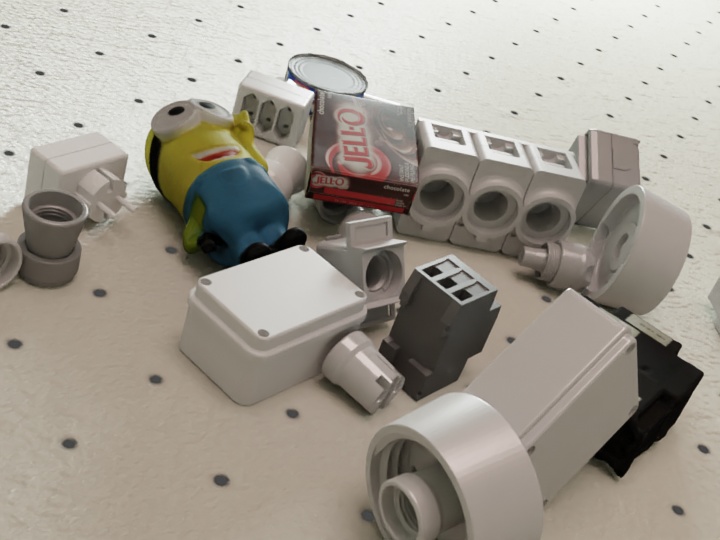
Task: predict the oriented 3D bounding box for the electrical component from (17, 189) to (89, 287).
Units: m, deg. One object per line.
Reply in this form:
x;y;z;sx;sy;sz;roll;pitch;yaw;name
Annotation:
-0.216;-0.022;0.751;0.045;0.055;0.045;14;33;-9;electrical component

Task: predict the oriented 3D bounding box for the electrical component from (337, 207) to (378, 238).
0.002;-0.029;0.885;0.043;0.043;0.062;8;33;-17;electrical component

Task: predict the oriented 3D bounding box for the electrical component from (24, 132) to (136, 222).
-0.205;-0.062;0.823;0.077;0.047;0.066;36;36;23;electrical component

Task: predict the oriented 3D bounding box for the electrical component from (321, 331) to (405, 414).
0.003;0.071;0.744;0.046;0.040;0.040;42;39;21;electrical component

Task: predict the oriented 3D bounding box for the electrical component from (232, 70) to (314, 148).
-0.079;-0.161;1.032;0.066;0.047;0.076;20;33;1;electrical component

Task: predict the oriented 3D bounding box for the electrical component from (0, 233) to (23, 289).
-0.260;-0.013;0.732;0.046;0.040;0.040;32;34;29;electrical component

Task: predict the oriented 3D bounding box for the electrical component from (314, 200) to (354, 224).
-0.024;-0.068;0.934;0.040;0.040;0.046;2;32;-25;electrical component

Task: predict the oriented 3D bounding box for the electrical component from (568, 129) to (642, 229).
0.222;-0.085;1.042;0.061;0.096;0.061;11;63;-13;electrical component

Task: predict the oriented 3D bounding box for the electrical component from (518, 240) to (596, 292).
0.170;-0.006;0.939;0.062;0.043;0.043;13;33;-7;electrical component

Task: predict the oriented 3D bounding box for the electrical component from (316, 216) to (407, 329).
0.000;0.000;0.816;0.042;0.081;0.064;-11;15;-40;electrical component

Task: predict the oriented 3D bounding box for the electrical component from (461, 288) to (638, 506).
0.122;0.085;0.687;0.109;0.108;0.056;-43;57;-13;electrical component

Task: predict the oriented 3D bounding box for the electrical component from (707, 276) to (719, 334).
0.403;0.044;0.968;0.150;0.061;0.089;10;34;-14;electrical component

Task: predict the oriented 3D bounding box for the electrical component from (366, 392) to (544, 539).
0.046;0.131;0.621;0.060;0.108;0.108;-15;46;-33;electrical component

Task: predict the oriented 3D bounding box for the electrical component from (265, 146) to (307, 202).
-0.074;-0.076;0.913;0.045;0.045;0.055;27;34;12;electrical component

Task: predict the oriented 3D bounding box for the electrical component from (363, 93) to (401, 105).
-0.006;-0.123;1.011;0.074;0.052;0.138;16;33;-5;electrical component

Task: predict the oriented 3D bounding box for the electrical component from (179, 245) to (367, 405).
-0.059;0.035;0.748;0.078;0.057;0.113;39;37;27;electrical component

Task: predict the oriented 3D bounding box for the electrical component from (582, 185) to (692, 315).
0.245;-0.013;0.933;0.060;0.108;0.108;22;32;-7;electrical component

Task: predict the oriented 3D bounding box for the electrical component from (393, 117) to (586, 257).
0.112;-0.068;0.956;0.150;0.089;0.061;11;34;-13;electrical component
